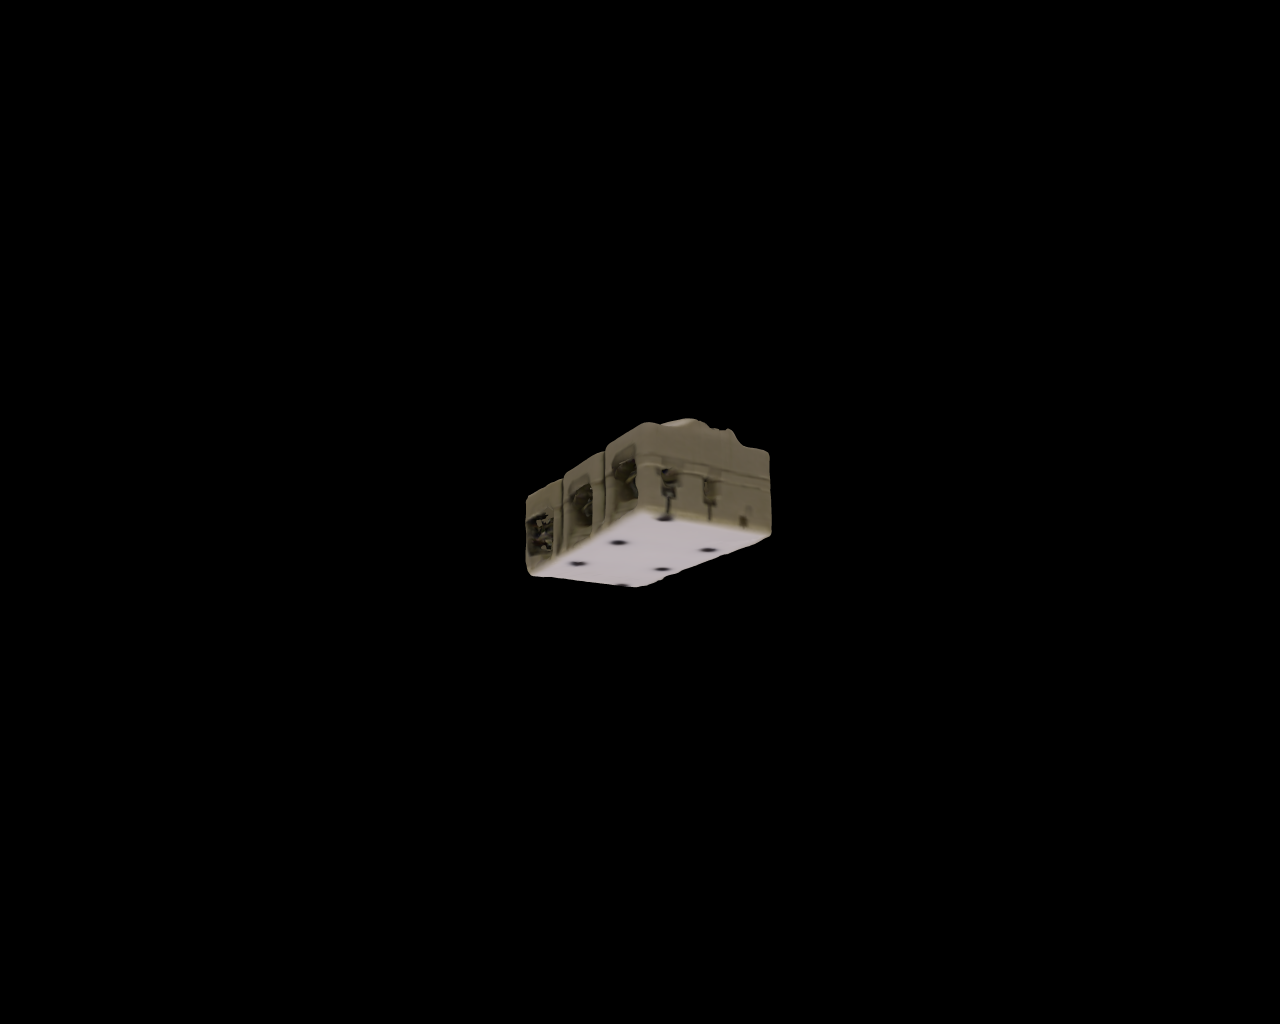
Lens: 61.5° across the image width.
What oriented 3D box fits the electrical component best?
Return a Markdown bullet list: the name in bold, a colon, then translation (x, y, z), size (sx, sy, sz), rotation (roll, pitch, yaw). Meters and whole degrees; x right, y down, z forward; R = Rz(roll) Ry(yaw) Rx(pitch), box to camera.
- **electrical component**: translation (0.001, -0.003, 0.650), size (0.089, 0.062, 0.150), rotation (11, -21, -30)
